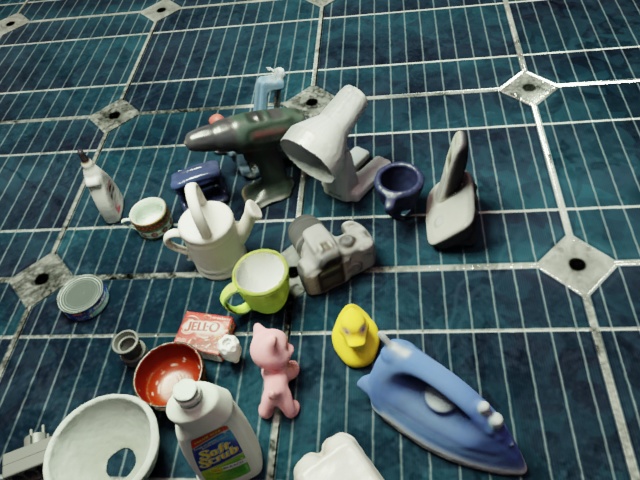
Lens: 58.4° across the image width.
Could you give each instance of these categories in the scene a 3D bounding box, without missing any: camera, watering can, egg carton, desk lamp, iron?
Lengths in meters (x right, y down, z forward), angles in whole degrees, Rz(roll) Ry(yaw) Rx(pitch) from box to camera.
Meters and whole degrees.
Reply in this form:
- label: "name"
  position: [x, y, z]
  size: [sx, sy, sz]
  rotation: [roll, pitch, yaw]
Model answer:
- label: "camera"
  position: [0.009, 0.004, 1.026]
  size: [0.143, 0.101, 0.136]
  rotation: [-26, 52, -12]
- label: "watering can"
  position: [-0.192, -0.026, 1.022]
  size: [0.173, 0.194, 0.100]
  rotation: [-31, 53, -16]
- label: "egg carton"
  position: [0.034, 0.341, 0.768]
  size: [0.107, 0.069, 0.150]
  rotation: [-31, 53, -16]
- label: "desk lamp"
  position: [0.034, -0.174, 1.093]
  size: [0.117, 0.214, 0.203]
  rotation: [29, 61, 28]
- label: "iron"
  position: [0.177, 0.221, 0.796]
  size: [0.257, 0.142, 0.119]
  rotation: [29, 61, 28]

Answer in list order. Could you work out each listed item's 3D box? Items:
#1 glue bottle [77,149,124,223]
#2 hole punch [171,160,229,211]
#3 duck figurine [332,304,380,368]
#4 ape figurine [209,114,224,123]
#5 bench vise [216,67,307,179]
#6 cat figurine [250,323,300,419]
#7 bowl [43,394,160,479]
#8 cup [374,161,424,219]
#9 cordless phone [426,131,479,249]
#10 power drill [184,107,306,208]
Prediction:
- label: "glue bottle"
  position: [-0.444, -0.115, 1.148]
  size: [0.037, 0.173, 0.078]
  rotation: [-12, 50, 0]
- label: "hole punch"
  position: [-0.254, -0.123, 1.178]
  size: [0.109, 0.091, 0.101]
  rotation: [-19, 51, -7]
- label: "duck figurine"
  position: [0.055, 0.141, 0.917]
  size: [0.077, 0.086, 0.104]
  rotation: [-9, 50, 2]
- label: "ape figurine"
  position: [-0.218, -0.241, 1.267]
  size: [0.076, 0.092, 0.078]
  rotation: [26, 59, 27]
- label: "bench vise"
  position: [-0.112, -0.231, 1.159]
  size: [0.208, 0.220, 0.121]
  rotation: [-34, 54, -18]
- label: "cat figurine"
  position: [-0.072, 0.193, 0.874]
  size: [0.067, 0.118, 0.127]
  rotation: [-8, 50, 3]
- label: "bowl"
  position: [-0.307, 0.317, 0.838]
  size: [0.167, 0.075, 0.167]
  rotation: [-4, 51, 6]
- label: "cup"
  position: [0.145, -0.075, 1.072]
  size: [0.091, 0.095, 0.118]
  rotation: [11, 54, 18]
- label: "cordless phone"
  position: [0.235, -0.086, 1.008]
  size: [0.094, 0.185, 0.147]
  rotation: [-2, 51, 8]
- label: "power drill"
  position: [-0.127, -0.160, 1.111]
  size: [0.230, 0.209, 0.075]
  rotation: [-24, 51, -11]
